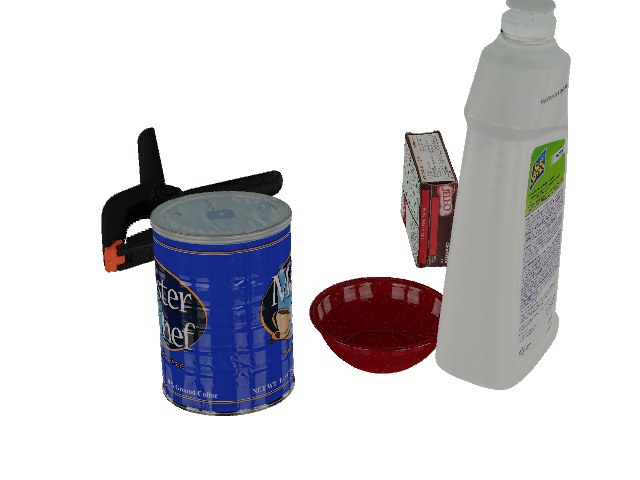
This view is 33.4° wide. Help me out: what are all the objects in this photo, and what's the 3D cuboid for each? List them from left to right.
[{"bbox_3d":[-0.157,-0.041,1.047,0.165,0.036,0.209,24,41,21],"label":"clamp"},{"bbox_3d":[-0.071,0.045,0.796,0.103,0.140,0.103,-1,20,0],"label":"coffee can"},{"bbox_3d":[0.068,0.101,1.194,0.162,0.055,0.162,0,27,0],"label":"bowl"},{"bbox_3d":[0.101,-0.040,1.000,0.039,0.090,0.113,-2,30,-5],"label":"pudding box"},{"bbox_3d":[0.123,-0.031,0.676,0.068,0.251,0.102,18,35,26],"label":"bleach bottle"}]
